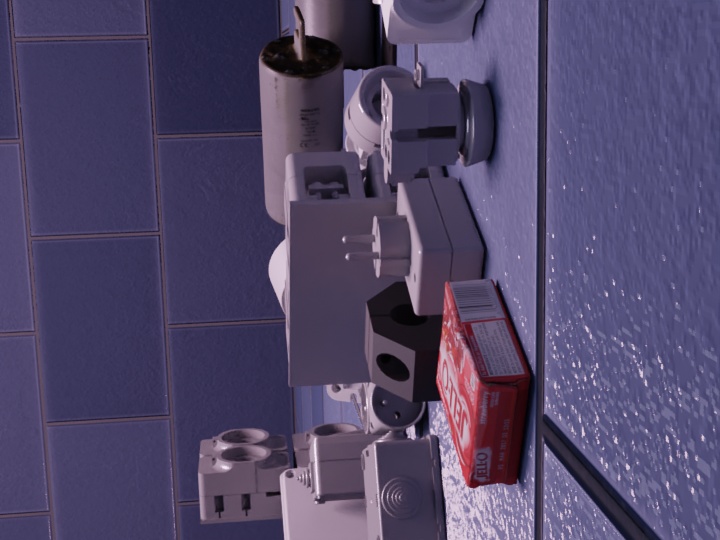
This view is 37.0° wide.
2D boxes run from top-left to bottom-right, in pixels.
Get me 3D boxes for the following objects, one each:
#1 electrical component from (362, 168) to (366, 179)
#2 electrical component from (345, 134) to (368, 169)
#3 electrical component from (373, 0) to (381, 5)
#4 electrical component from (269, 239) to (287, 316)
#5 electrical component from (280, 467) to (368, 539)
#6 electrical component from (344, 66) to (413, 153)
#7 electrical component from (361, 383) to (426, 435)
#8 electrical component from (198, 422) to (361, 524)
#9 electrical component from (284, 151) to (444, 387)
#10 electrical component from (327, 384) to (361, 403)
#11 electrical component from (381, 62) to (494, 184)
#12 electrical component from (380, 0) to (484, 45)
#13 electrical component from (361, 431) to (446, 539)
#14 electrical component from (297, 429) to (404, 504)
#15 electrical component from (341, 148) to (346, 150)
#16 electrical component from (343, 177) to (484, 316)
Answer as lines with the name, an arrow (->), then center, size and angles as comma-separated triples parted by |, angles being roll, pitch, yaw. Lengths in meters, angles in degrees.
electrical component -> 0.016, -0.043, 0.832 | 0.057, 0.058, 0.078 | 91, 174, -52
electrical component -> 0.015, -0.109, 0.866 | 0.055, 0.048, 0.066 | 112, 156, -57
electrical component -> 0.027, -0.218, 0.716 | 0.079, 0.043, 0.077 | -112, 20, -71
electrical component -> -0.035, 0.014, 1.101 | 0.060, 0.108, 0.108 | -109, 16, -46
electrical component -> -0.016, 0.237, 0.993 | 0.108, 0.109, 0.056 | -100, 7, -49
electrical component -> 0.019, -0.117, 0.787 | 0.047, 0.055, 0.055 | 122, 145, -73
electrical component -> 0.024, 0.091, 0.865 | 0.077, 0.044, 0.079 | 115, 151, -76
electrical component -> -0.070, 0.205, 1.103 | 0.105, 0.186, 0.060 | -125, 33, -78
electrical component -> 0.000, 0.000, 0.771 | 0.186, 0.105, 0.060 | 94, 171, -46
electrical component -> 0.001, 0.081, 0.956 | 0.057, 0.078, 0.058 | -56, -32, -64
electrical component -> 0.042, -0.080, 0.591 | 0.048, 0.055, 0.066 | -107, 16, -64
electrical component -> 0.040, -0.172, 0.593 | 0.089, 0.050, 0.055 | 96, 169, -53
electrical component -> 0.031, 0.174, 0.816 | 0.099, 0.048, 0.099 | 114, 152, -75
electrical component -> -0.009, 0.172, 0.954 | 0.061, 0.096, 0.061 | 108, 158, -72
electrical component -> 0.004, -0.069, 0.986 | 0.064, 0.042, 0.081 | 112, 155, -79
electrical component -> 0.028, -0.015, 0.649 | 0.083, 0.076, 0.047 | -102, 11, -55
